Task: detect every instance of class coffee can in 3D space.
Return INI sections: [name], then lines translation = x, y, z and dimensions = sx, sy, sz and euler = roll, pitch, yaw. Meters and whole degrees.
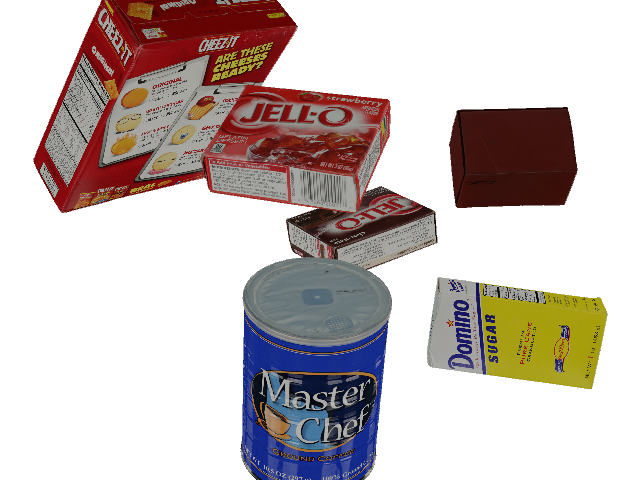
[coffee can]
translation = -0.005, 0.097, 0.766
dimensions = 0.103, 0.140, 0.103
euler = 2, 30, -2

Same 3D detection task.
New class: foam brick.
[foam brick]
translation = 0.132, -0.057, 0.735
dimensions = 0.078, 0.051, 0.053
euler = -1, -25, -1

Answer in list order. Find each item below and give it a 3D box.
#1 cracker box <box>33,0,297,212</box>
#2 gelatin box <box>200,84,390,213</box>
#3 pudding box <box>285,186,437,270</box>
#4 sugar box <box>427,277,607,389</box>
[cracker box]
translation = -0.140, -0.127, 0.928
dimensions = 0.163, 0.072, 0.214
euler = -18, -25, -41
[gelatin box]
translation = -0.012, -0.054, 0.595
dimensions = 0.089, 0.030, 0.073
euler = 9, 42, 15
[pudding box]
translation = 0.038, -0.009, 0.993
dimensions = 0.113, 0.039, 0.090
euler = -22, 27, -24
[sugar box]
translation = 0.205, 0.098, 1.130
dimensions = 0.176, 0.093, 0.048
euler = 6, 21, 2
